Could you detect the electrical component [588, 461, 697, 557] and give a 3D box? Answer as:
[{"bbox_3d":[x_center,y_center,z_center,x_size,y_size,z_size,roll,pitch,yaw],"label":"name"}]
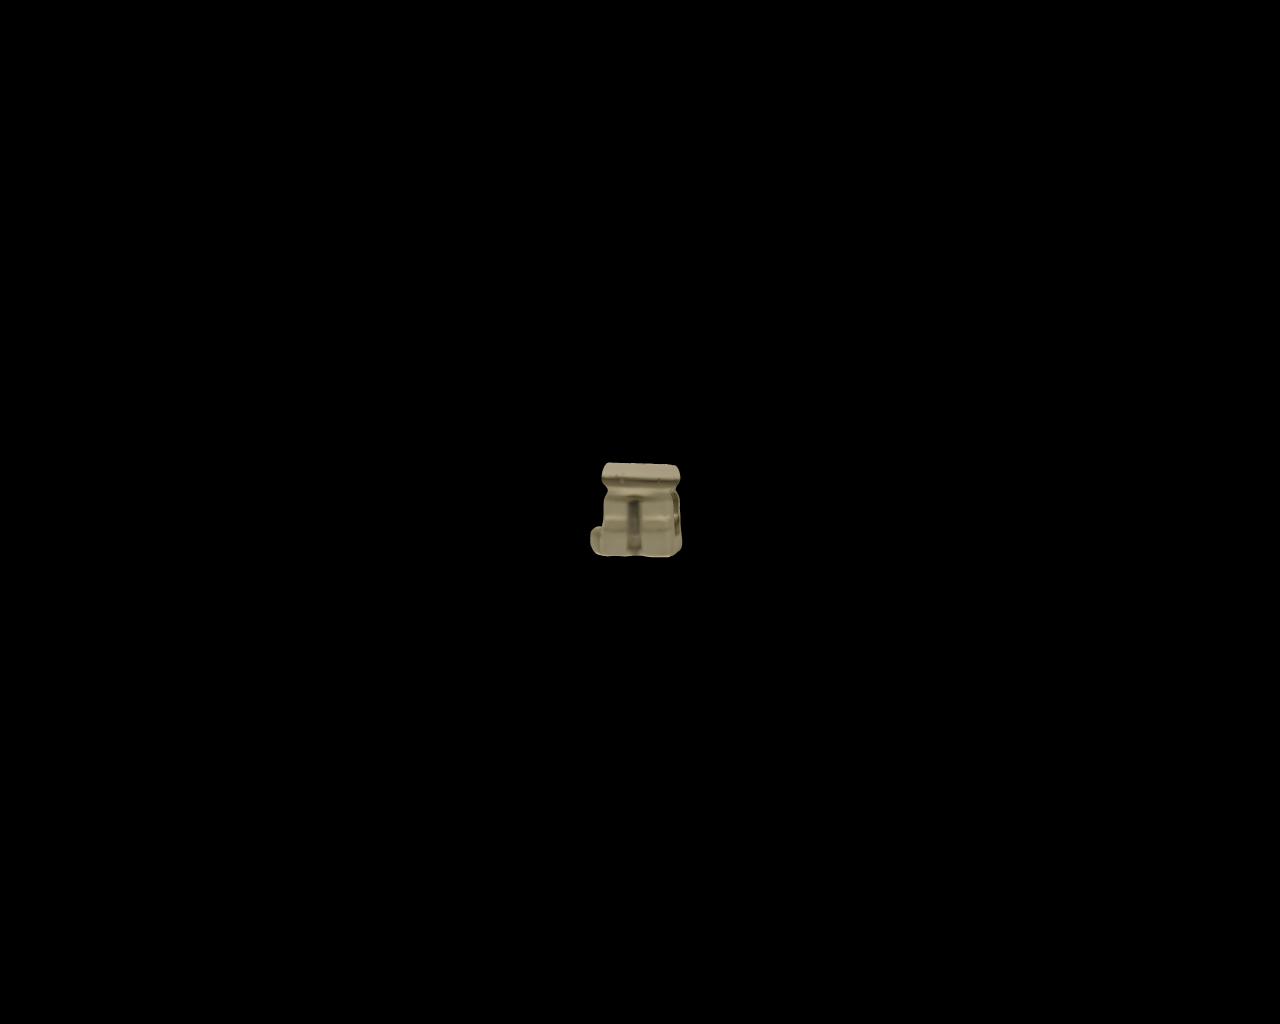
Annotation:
[{"bbox_3d":[0.001,-0.003,0.650,0.066,0.055,0.048,1,4,11],"label":"electrical component"}]
